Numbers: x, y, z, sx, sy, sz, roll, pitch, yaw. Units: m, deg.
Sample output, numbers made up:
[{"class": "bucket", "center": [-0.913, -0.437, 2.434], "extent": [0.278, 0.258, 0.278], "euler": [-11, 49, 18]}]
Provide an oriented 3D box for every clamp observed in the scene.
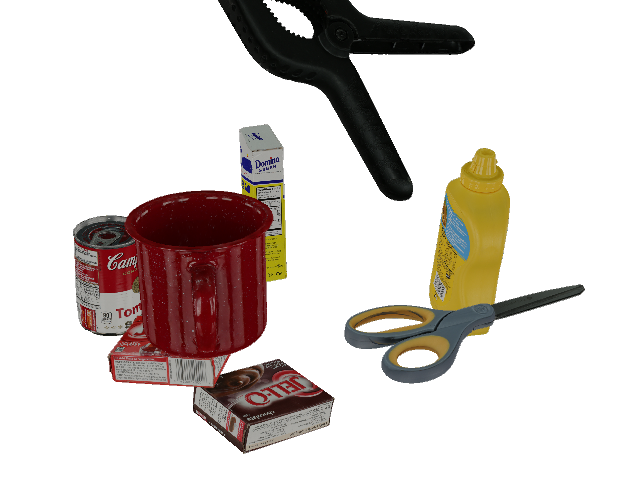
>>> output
[{"class": "clamp", "center": [0.009, -0.132, 0.777], "extent": [0.209, 0.164, 0.036], "euler": [26, -29, -16]}]

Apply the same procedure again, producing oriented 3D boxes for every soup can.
[{"class": "soup can", "center": [-0.209, 0.035, 1.061], "extent": [0.068, 0.102, 0.068], "euler": [2, 26, -1]}]

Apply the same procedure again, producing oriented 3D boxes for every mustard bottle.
[{"class": "mustard bottle", "center": [0.150, -0.005, 1.058], "extent": [0.058, 0.192, 0.096], "euler": [-4, 36, -11]}]

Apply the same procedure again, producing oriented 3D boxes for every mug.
[{"class": "mug", "center": [-0.074, 0.027, 0.675], "extent": [0.093, 0.081, 0.117], "euler": [-5, 25, -9]}]

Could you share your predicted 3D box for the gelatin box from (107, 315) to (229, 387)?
[{"class": "gelatin box", "center": [-0.122, 0.090, 0.889], "extent": [0.089, 0.030, 0.073], "euler": [2, 22, 10]}]

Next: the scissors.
[{"class": "scissors", "center": [0.120, 0.069, 0.808], "extent": [0.201, 0.016, 0.096], "euler": [-5, 31, -7]}]

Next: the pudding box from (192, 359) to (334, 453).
[{"class": "pudding box", "center": [-0.057, 0.163, 1.062], "extent": [0.113, 0.039, 0.090], "euler": [-13, 29, -39]}]

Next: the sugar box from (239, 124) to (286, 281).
[{"class": "sugar box", "center": [-0.072, -0.046, 1.326], "extent": [0.048, 0.176, 0.093], "euler": [-9, 25, -11]}]
